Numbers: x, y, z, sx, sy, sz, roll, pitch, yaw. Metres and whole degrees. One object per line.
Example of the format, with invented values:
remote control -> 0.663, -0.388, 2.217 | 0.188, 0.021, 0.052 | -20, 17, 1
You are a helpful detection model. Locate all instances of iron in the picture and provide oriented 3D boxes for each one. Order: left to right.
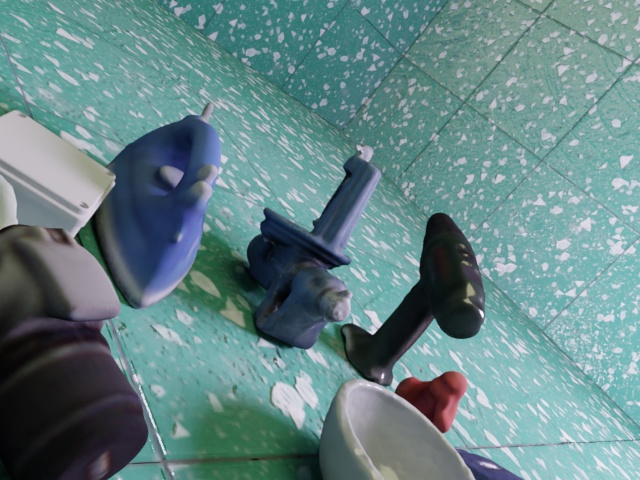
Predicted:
iron -> -0.144, -0.052, 0.587 | 0.119, 0.141, 0.257 | 32, 17, -29

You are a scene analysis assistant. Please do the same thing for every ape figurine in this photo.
ape figurine -> 0.135, 0.190, 0.679 | 0.076, 0.092, 0.077 | 30, 18, -36

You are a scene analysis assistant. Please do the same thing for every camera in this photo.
camera -> -0.156, 0.062, 0.299 | 0.136, 0.100, 0.144 | 47, 16, 22

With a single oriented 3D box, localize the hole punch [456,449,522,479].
hole punch -> 0.165, 0.251, 0.578 | 0.109, 0.091, 0.100 | 28, 19, -40

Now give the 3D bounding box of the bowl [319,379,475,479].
bowl -> 0.057, 0.202, 0.478 | 0.168, 0.074, 0.167 | 38, 15, -11

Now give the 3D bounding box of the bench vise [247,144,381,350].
bench vise -> 0.013, 0.006, 0.656 | 0.122, 0.219, 0.206 | 24, 22, -49

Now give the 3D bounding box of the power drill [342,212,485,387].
power drill -> 0.123, 0.078, 0.745 | 0.076, 0.208, 0.229 | 35, 15, -19
